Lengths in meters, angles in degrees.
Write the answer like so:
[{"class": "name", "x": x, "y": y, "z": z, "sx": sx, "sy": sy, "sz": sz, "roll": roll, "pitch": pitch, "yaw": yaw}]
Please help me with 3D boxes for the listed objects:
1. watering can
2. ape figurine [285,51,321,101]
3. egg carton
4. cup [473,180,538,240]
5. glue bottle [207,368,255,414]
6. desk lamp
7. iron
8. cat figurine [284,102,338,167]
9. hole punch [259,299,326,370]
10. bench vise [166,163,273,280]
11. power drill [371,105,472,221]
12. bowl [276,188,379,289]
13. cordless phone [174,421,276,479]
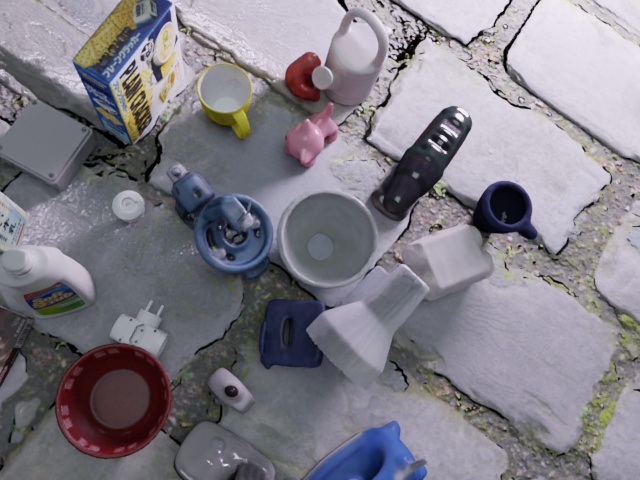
[{"class": "watering can", "x": 0.061, "y": -0.311, "z": 0.971, "sx": 0.101, "sy": 0.194, "sz": 0.173, "roll": 26, "pitch": 74, "yaw": -2}, {"class": "ape figurine", "x": -0.021, "y": -0.296, "z": 1.007, "sx": 0.076, "sy": 0.092, "sz": 0.078, "roll": 30, "pitch": 74, "yaw": -1}, {"class": "egg carton", "x": 0.218, "y": 0.036, "z": 0.978, "sx": 0.150, "sy": 0.069, "sz": 0.107, "roll": -21, "pitch": 81, "yaw": -14}, {"class": "cup", "x": 0.318, "y": -0.038, "z": 1.000, "sx": 0.118, "sy": 0.095, "sz": 0.092, "roll": 45, "pitch": 74, "yaw": 3}, {"class": "glue bottle", "x": -0.126, "y": 0.217, "z": 0.821, "sx": 0.078, "sy": 0.173, "sz": 0.037, "roll": 40, "pitch": 74, "yaw": 2}, {"class": "desk lamp", "x": 0.074, "y": 0.117, "z": 0.859, "sx": 0.118, "sy": 0.213, "sz": 0.203, "roll": 44, "pitch": 74, "yaw": 3}, {"class": "iron", "x": 0.043, "y": 0.377, "z": 0.828, "sx": 0.259, "sy": 0.141, "sz": 0.118, "roll": -31, "pitch": 83, "yaw": -15}, {"class": "cat figurine", "x": -0.015, "y": -0.179, "z": 0.966, "sx": 0.067, "sy": 0.117, "sz": 0.128, "roll": 35, "pitch": 73, "yaw": 1}, {"class": "hole punch", "x": -0.043, "y": 0.149, "z": 0.895, "sx": 0.101, "sy": 0.091, "sz": 0.109, "roll": 6, "pitch": 75, "yaw": -8}, {"class": "bench vise", "x": -0.159, "y": -0.032, "z": 0.852, "sx": 0.207, "sy": 0.219, "sz": 0.121, "roll": 29, "pitch": 74, "yaw": -1}, {"class": "power drill", "x": 0.153, "y": -0.105, "z": 0.929, "sx": 0.075, "sy": 0.208, "sz": 0.230, "roll": 37, "pitch": 74, "yaw": 1}, {"class": "bowl", "x": 0.009, "y": 0.003, "z": 0.948, "sx": 0.167, "sy": 0.074, "sz": 0.167, "roll": 2, "pitch": 76, "yaw": -9}, {"class": "cordless phone", "x": -0.131, "y": 0.324, "z": 0.788, "sx": 0.147, "sy": 0.185, "sz": 0.094, "roll": 31, "pitch": 74, "yaw": -1}]
